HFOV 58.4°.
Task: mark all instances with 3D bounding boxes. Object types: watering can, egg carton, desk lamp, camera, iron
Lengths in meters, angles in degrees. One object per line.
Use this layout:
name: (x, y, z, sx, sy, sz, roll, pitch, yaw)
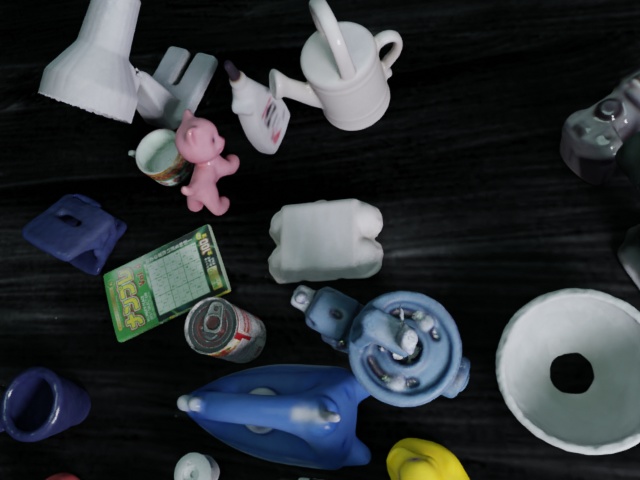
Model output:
watering can: (0.020, -0.226, 0.740, 0.173, 0.194, 0.100, -44, 66, -1)
egg carton: (0.007, 0.003, 0.735, 0.150, 0.069, 0.107, -6, 71, 14)
desk lamp: (-0.272, -0.242, 0.819, 0.117, 0.214, 0.203, 19, 78, 21)
camera: (0.372, -0.115, 0.651, 0.143, 0.101, 0.136, -32, 66, 4)
iron: (-0.072, 0.195, 0.654, 0.257, 0.142, 0.118, -1, 72, 16)

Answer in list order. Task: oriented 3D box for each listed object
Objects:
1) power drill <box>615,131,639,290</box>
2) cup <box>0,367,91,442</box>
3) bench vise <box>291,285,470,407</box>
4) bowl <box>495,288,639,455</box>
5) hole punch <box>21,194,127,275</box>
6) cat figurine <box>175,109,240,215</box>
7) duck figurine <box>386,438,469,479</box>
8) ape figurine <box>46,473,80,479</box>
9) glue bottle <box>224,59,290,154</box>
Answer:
power drill: (0.365, 0.007, 0.553, 0.075, 0.209, 0.229, -28, 67, 6)
cup: (-0.360, 0.224, 0.754, 0.117, 0.095, 0.091, -30, 66, 5)
bench vise: (0.050, 0.106, 0.605, 0.207, 0.220, 0.121, 5, 74, 18)
bowl: (0.274, 0.139, 0.609, 0.167, 0.075, 0.167, -5, 71, 15)
hole punch: (-0.359, -0.017, 0.836, 0.108, 0.091, 0.101, 24, 80, 22)
cat figurine: (-0.168, -0.113, 0.798, 0.067, 0.118, 0.128, 4, 73, 18)
duck figurine: (0.113, 0.257, 0.609, 0.104, 0.086, 0.077, 36, 85, 24)
ape figurine: (-0.338, 0.332, 0.712, 0.077, 0.092, 0.076, -2, 72, 16)
glue bottle: (-0.090, -0.186, 0.770, 0.037, 0.173, 0.078, 11, 75, 20)
